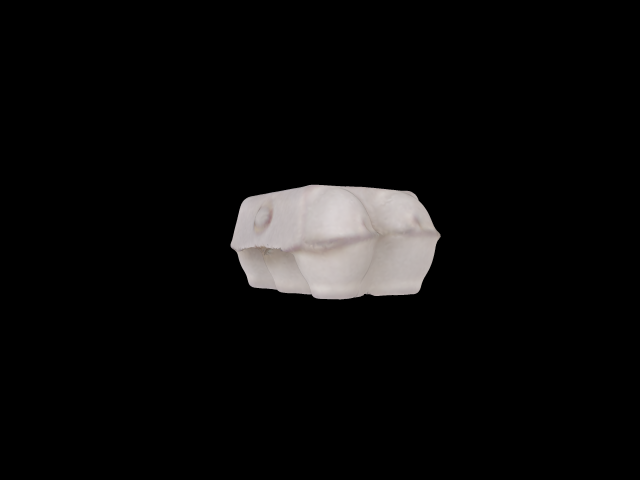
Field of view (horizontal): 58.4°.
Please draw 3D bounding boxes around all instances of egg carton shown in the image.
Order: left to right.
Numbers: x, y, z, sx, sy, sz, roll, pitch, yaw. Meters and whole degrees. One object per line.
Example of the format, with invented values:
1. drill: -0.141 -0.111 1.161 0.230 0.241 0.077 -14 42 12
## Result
1. egg carton: 0.004 0.001 0.400 0.107 0.069 0.150 0 0 -31
